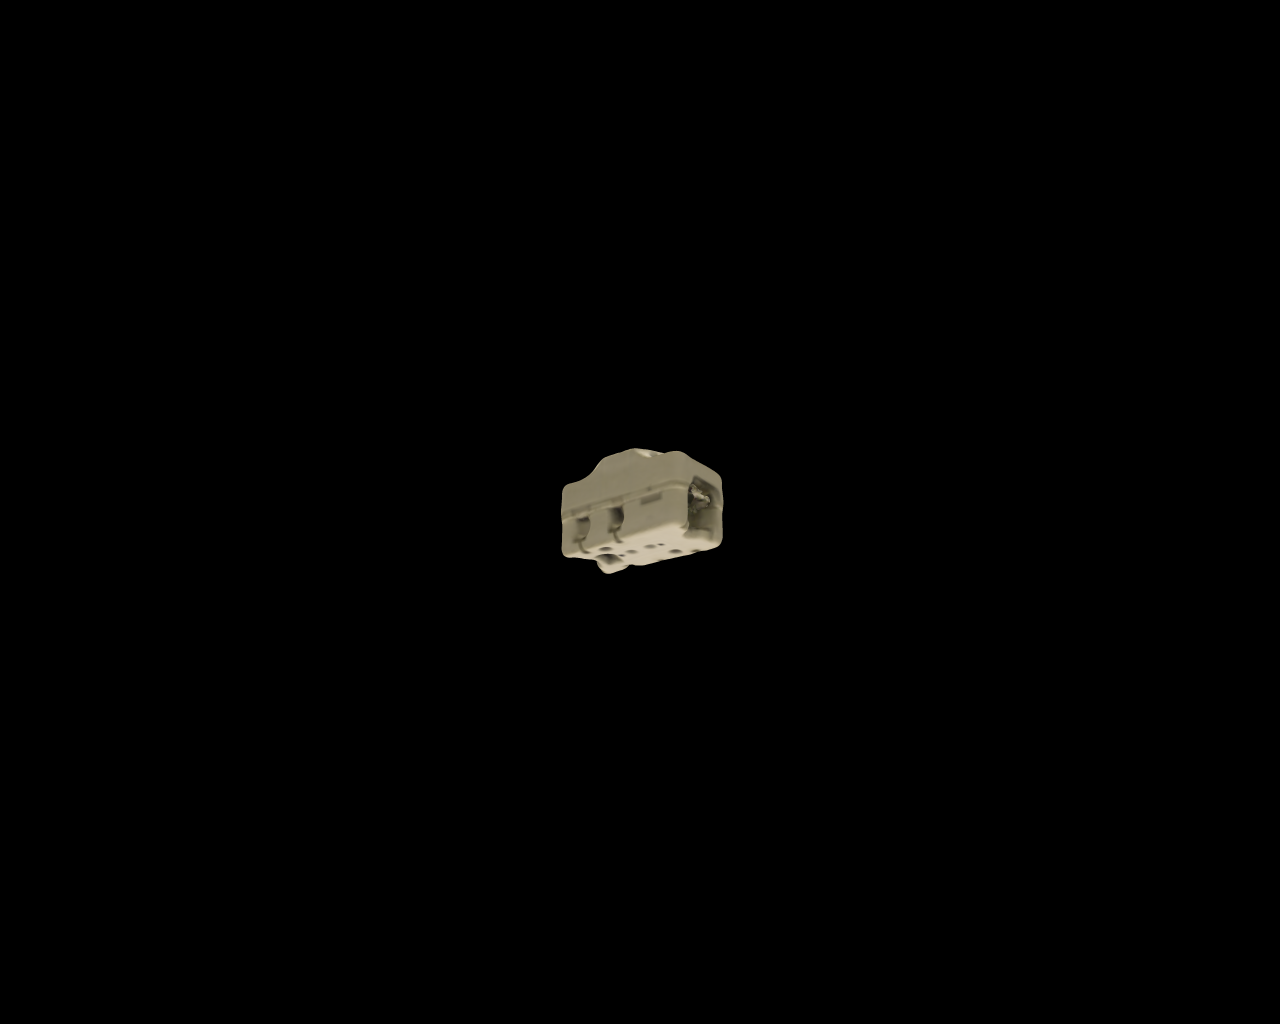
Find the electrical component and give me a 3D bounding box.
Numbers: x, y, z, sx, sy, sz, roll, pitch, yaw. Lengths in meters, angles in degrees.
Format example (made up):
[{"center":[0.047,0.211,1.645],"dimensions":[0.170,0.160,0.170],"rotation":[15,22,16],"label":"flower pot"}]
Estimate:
[{"center":[0.001,-0.003,0.650],"dimensions":[0.089,0.056,0.050],"rotation":[-16,-27,34],"label":"electrical component"}]
